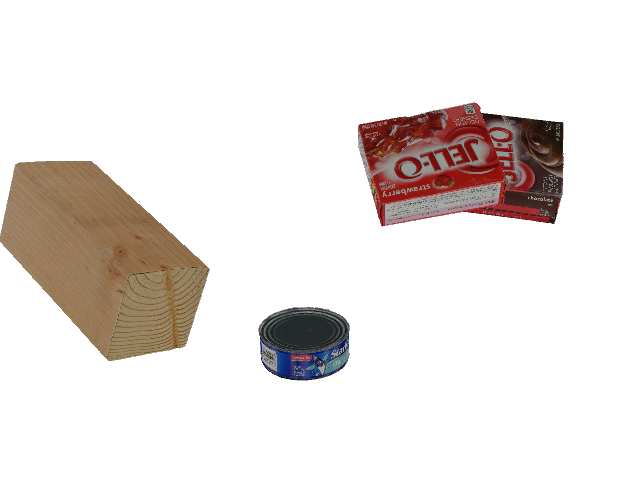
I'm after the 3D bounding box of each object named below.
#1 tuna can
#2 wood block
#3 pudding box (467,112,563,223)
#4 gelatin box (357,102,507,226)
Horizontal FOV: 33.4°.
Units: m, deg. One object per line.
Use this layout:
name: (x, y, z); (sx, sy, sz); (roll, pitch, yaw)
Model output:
tuna can: (-0.015, 0.097, 1.009); (0.086, 0.034, 0.086); (-2, 24, 1)
wood block: (-0.207, 0.012, 0.999); (0.090, 0.091, 0.206); (-6, 34, -45)
pudding box: (0.171, -0.067, 0.962); (0.090, 0.039, 0.113); (8, 40, 6)
gelatin box: (0.076, -0.053, 0.735); (0.089, 0.073, 0.030); (-11, -36, -3)
